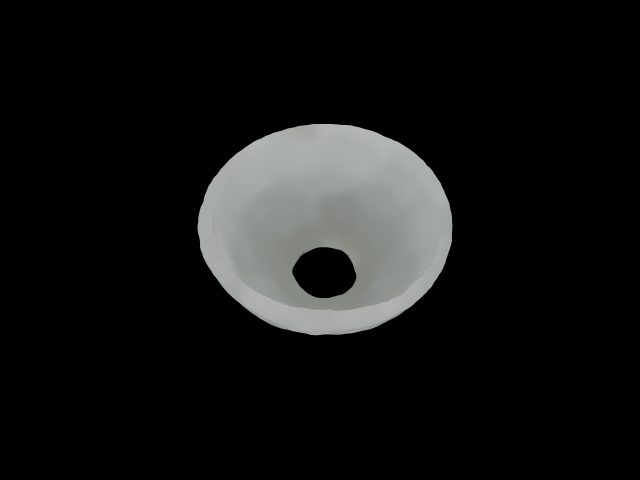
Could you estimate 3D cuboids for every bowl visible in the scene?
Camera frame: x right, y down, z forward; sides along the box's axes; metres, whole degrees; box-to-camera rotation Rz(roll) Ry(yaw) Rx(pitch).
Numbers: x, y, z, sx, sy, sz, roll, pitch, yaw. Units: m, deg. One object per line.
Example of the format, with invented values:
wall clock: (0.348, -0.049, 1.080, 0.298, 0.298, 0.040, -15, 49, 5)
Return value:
bowl: (0.004, 0.001, 0.400, 0.167, 0.075, 0.167, 0, 54, 0)
